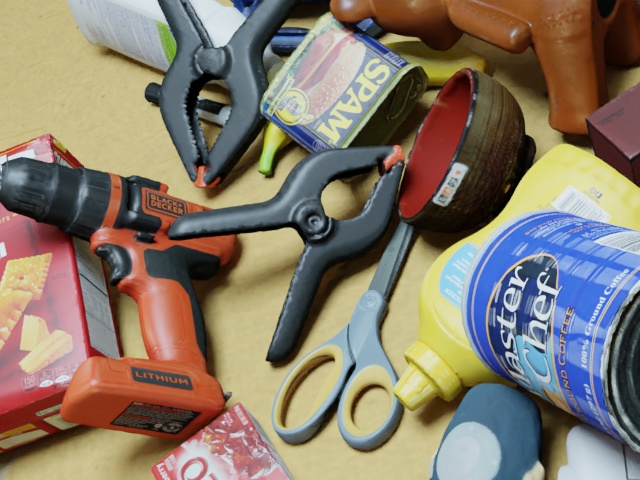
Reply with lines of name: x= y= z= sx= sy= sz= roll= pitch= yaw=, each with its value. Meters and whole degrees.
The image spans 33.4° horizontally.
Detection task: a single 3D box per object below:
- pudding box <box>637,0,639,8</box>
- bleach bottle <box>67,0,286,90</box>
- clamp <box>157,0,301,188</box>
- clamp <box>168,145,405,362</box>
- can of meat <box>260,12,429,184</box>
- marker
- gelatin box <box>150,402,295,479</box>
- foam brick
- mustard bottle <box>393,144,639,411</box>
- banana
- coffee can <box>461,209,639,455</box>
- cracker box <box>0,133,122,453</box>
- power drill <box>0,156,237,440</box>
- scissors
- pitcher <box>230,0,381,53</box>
pudding box: x=0.226 y=-0.210 z=0.815 sx=0.114 sy=0.039 sz=0.090 roll=25 pitch=68 yaw=37
bleach bottle: x=-0.123 y=-0.183 z=0.949 sx=0.251 sy=0.102 sz=0.068 roll=31 pitch=66 yaw=32
clamp: x=-0.090 y=-0.148 z=0.852 sx=0.165 sy=0.036 sz=0.210 roll=15 pitch=97 yaw=18
clamp: x=-0.005 y=0.001 z=0.739 sx=0.171 sy=0.120 sz=0.039 roll=-30 pitch=4 yaw=-6
can of meat: x=0.016 y=-0.108 z=0.800 sx=0.084 sy=0.057 sz=0.102 roll=39 pitch=93 yaw=21
marker: x=-0.112 y=-0.118 z=0.931 sx=0.121 sy=0.020 sz=0.020 roll=22 pitch=66 yaw=38
gelatin box: x=-0.056 y=0.157 z=0.670 sx=0.073 sy=0.030 sz=0.089 roll=-37 pitch=46 yaw=-3
foam brick: x=0.222 y=-0.070 z=0.693 sx=0.078 sy=0.051 sz=0.053 roll=-32 pitch=45 yaw=0
mustard bottle: x=0.119 y=0.033 z=0.657 sx=0.191 sy=0.058 sz=0.096 roll=-43 pitch=65 yaw=-9
banana: x=0.033 y=-0.118 z=0.846 sx=0.198 sy=0.037 sz=0.069 roll=-25 pitch=75 yaw=12
coffee can: x=0.149 y=0.044 z=0.546 sx=0.102 sy=0.102 sz=0.140 roll=-42 pitch=19 yaw=-9
cracker box: x=-0.244 y=0.045 z=0.791 sx=0.164 sy=0.072 sz=0.214 roll=-20 pitch=62 yaw=6
power drill: x=-0.135 y=0.034 z=0.726 sx=0.057 sy=0.184 sz=0.187 roll=-44 pitch=42 yaw=41
scissors: x=0.045 y=0.057 z=0.708 sx=0.096 sy=0.016 sz=0.201 roll=25 pitch=68 yaw=38
pitcher: x=0.033 y=-0.251 z=0.901 sx=0.243 sy=0.149 sz=0.144 roll=8 pitch=42 yaw=29
